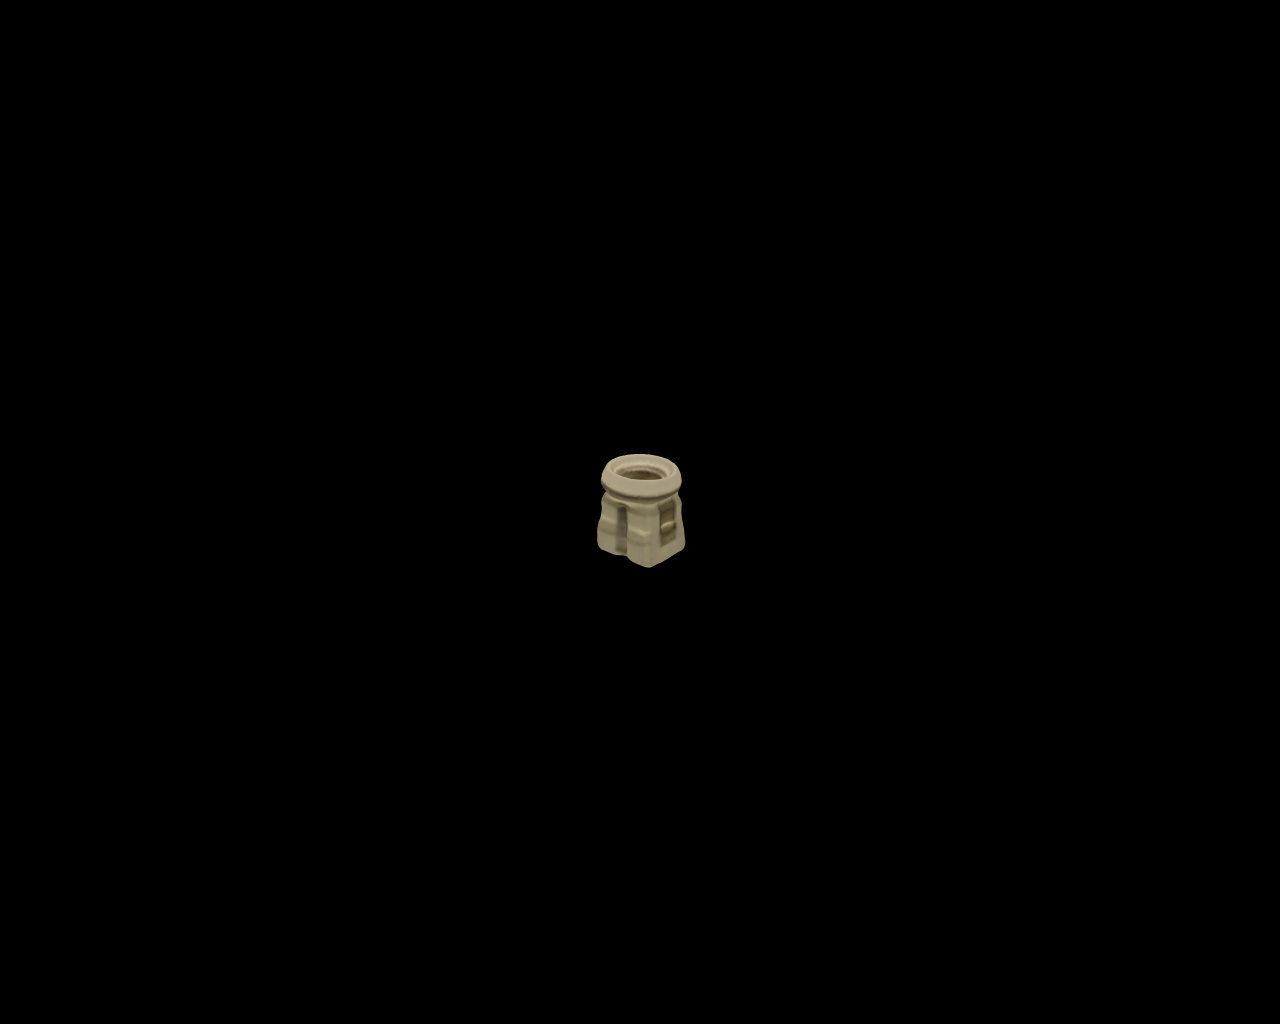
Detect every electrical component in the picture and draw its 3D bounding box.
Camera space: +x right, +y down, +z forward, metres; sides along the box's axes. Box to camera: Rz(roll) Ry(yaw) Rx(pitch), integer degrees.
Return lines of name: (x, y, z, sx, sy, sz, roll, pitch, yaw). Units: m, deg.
electrical component: (0.001, -0.003, 0.650, 0.066, 0.055, 0.048, 20, 32, 36)
